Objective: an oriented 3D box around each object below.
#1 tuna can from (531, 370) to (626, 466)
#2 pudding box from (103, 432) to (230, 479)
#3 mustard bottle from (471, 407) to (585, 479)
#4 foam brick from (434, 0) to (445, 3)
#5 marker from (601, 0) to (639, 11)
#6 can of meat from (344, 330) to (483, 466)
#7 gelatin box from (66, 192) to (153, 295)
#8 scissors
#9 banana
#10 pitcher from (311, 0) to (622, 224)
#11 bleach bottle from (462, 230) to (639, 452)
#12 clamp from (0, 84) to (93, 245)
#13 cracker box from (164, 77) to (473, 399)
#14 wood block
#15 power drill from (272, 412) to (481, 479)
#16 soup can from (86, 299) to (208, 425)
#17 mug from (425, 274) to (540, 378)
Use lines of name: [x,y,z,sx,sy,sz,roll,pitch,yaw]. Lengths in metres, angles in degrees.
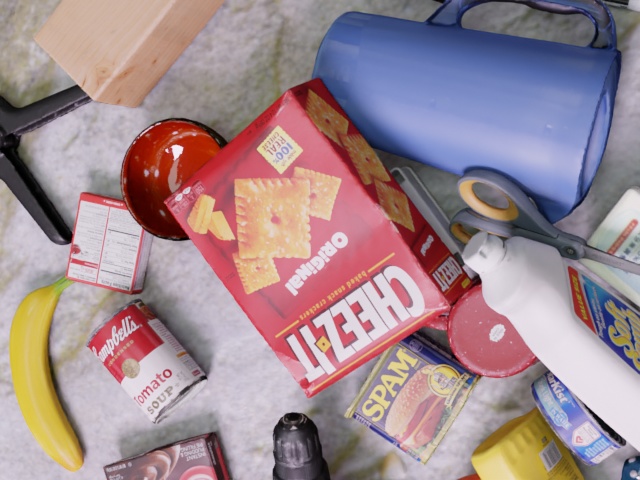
tuna can: [0.215,0.145,0.890,0.034,0.086,0.086,-40,81,16]
pudding box: [-0.141,0.242,1.024,0.114,0.039,0.090,-18,87,17]
mustard bottle: [0.206,0.241,0.891,0.058,0.096,0.191,-36,82,34]
foam brick: [0.080,-0.245,0.932,0.078,0.053,0.051,23,98,16]
marker: [0.219,-0.215,0.909,0.121,0.020,0.020,16,96,16]
can of meat: [0.084,0.136,0.944,0.084,0.057,0.102,33,101,10]
gelatin box: [-0.202,0.003,1.039,0.073,0.030,0.089,12,95,14]
scissors: [0.187,-0.010,0.835,0.202,0.016,0.096,9,138,36]
banana: [-0.275,0.133,1.061,0.070,0.037,0.198,-3,91,19]
pitcher: [0.122,-0.126,0.888,0.243,0.145,0.149,17,56,18]
bleach bottle: [0.211,0.081,0.830,0.250,0.102,0.068,36,133,-16]
clamp: [-0.310,-0.106,1.063,0.210,0.036,0.164,23,98,15]
cracker box: [-0.006,0.001,0.884,0.164,0.072,0.214,-37,89,30]
wood block: [-0.153,-0.230,0.984,0.091,0.090,0.206,45,104,11]
power drill: [0.051,0.233,0.929,0.188,0.057,0.184,4,122,17]
soup can: [-0.164,0.116,1.012,0.068,0.068,0.102,-44,81,13]
mug: [0.142,0.070,0.910,0.117,0.081,0.093,8,94,16]
